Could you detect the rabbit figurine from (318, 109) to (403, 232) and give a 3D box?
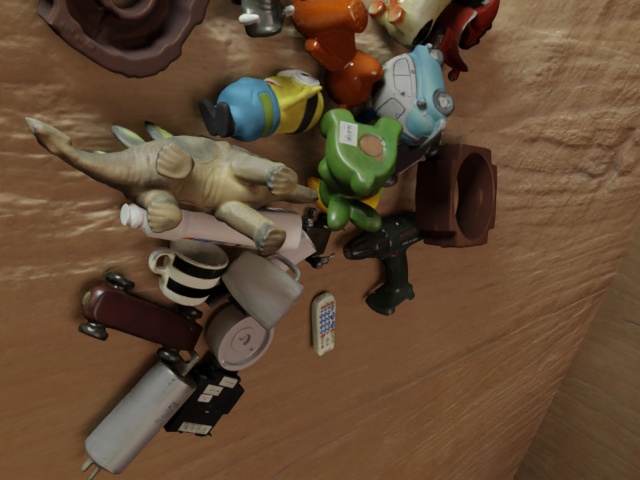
[{"bbox_3d":[0.052,-0.087,0.805,0.121,0.159,0.170,0,157,-15],"label":"rabbit figurine"}]

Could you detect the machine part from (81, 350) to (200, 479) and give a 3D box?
[{"bbox_3d":[-0.274,0.268,0.829,0.243,0.079,0.079,-47,140,-9],"label":"machine part"}]

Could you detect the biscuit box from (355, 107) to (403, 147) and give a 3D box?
[{"bbox_3d":[0.112,-0.192,0.908,0.203,0.059,0.062,-35,137,-23],"label":"biscuit box"}]

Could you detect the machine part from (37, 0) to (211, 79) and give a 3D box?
[{"bbox_3d":[-0.202,-0.260,0.552,0.179,0.056,0.179,-26,134,-31],"label":"machine part"}]

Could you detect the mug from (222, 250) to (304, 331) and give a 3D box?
[{"bbox_3d":[-0.082,0.059,0.789,0.109,0.107,0.081,-53,-175,-33],"label":"mug"}]

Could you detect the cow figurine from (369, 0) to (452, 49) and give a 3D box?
[{"bbox_3d":[0.175,-0.384,0.820,0.127,0.086,0.195,29,96,-50],"label":"cow figurine"}]

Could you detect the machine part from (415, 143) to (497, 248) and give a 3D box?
[{"bbox_3d":[0.274,-0.087,1.075,0.201,0.087,0.201,-4,99,-47],"label":"machine part"}]

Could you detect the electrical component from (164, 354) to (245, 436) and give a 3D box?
[{"bbox_3d":[-0.198,0.264,0.919,0.134,0.058,0.114,-54,143,-2],"label":"electrical component"}]

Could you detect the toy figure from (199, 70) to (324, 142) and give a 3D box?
[{"bbox_3d":[-0.073,-0.175,0.722,0.180,0.082,0.089,-30,153,-37],"label":"toy figure"}]

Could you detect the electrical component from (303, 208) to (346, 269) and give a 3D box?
[{"bbox_3d":[-0.003,-0.002,0.938,0.078,0.045,0.102,8,111,-49],"label":"electrical component"}]

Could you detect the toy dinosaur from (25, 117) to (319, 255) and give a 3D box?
[{"bbox_3d":[-0.118,-0.073,0.651,0.471,0.199,0.105,13,106,-51],"label":"toy dinosaur"}]

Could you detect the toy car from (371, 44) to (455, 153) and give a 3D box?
[{"bbox_3d":[0.131,-0.223,0.815,0.103,0.109,0.161,6,73,-26],"label":"toy car"}]

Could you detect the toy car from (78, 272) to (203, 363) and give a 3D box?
[{"bbox_3d":[-0.249,0.114,0.766,0.202,0.053,0.089,36,70,-51],"label":"toy car"}]

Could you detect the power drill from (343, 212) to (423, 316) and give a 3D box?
[{"bbox_3d":[0.133,0.049,1.093,0.232,0.086,0.207,-29,126,-32],"label":"power drill"}]

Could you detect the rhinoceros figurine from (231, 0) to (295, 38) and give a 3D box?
[{"bbox_3d":[-0.074,-0.324,0.592,0.073,0.112,0.190,-25,124,-34],"label":"rhinoceros figurine"}]

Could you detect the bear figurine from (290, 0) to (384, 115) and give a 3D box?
[{"bbox_3d":[0.044,-0.261,0.742,0.195,0.132,0.120,53,51,-43],"label":"bear figurine"}]

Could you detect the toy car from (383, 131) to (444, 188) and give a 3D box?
[{"bbox_3d":[0.151,-0.164,0.972,0.202,0.056,0.073,-36,131,-24],"label":"toy car"}]

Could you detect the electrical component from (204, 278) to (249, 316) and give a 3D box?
[{"bbox_3d":[-0.126,0.081,0.850,0.119,0.075,0.047,-34,135,-30],"label":"electrical component"}]

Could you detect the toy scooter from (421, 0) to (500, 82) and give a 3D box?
[{"bbox_3d":[0.243,-0.351,0.918,0.184,0.075,0.135,-46,140,-6],"label":"toy scooter"}]
